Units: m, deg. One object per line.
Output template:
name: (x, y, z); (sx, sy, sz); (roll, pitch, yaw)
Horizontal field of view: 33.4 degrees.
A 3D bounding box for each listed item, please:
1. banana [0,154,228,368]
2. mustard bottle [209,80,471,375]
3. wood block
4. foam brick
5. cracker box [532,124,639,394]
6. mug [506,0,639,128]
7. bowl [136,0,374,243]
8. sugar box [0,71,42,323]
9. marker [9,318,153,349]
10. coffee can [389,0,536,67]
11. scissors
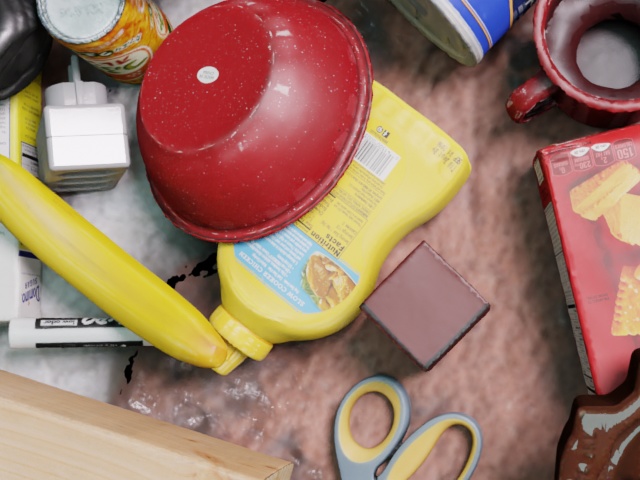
banana: (-0.135, 0.013, 0.627); (0.198, 0.069, 0.037); (39, 84, 2)
mustard bottle: (-0.004, 0.001, 0.631); (0.096, 0.058, 0.191); (39, 92, 13)
wood block: (-0.131, 0.147, 0.625); (0.206, 0.090, 0.091); (15, 88, 11)
foam brick: (0.062, 0.038, 0.606); (0.053, 0.078, 0.051); (44, 93, 9)
cracker box: (0.221, 0.035, 0.580); (0.164, 0.072, 0.214); (-13, 83, 9)
mug: (0.156, -0.102, 0.600); (0.117, 0.081, 0.093); (-37, 80, 5)
bowl: (-0.052, -0.082, 0.619); (0.162, 0.055, 0.162); (-12, 66, 26)
sugar box: (-0.227, -0.034, 0.682); (0.093, 0.048, 0.176); (-1, 88, 8)
marker: (-0.127, 0.056, 0.651); (0.121, 0.020, 0.020); (0, 84, -8)
coffee can: (0.101, -0.184, 0.607); (0.140, 0.102, 0.103); (-45, 79, 3)
scissors: (0.007, 0.162, 0.636); (0.202, 0.016, 0.096); (-41, 78, 4)
